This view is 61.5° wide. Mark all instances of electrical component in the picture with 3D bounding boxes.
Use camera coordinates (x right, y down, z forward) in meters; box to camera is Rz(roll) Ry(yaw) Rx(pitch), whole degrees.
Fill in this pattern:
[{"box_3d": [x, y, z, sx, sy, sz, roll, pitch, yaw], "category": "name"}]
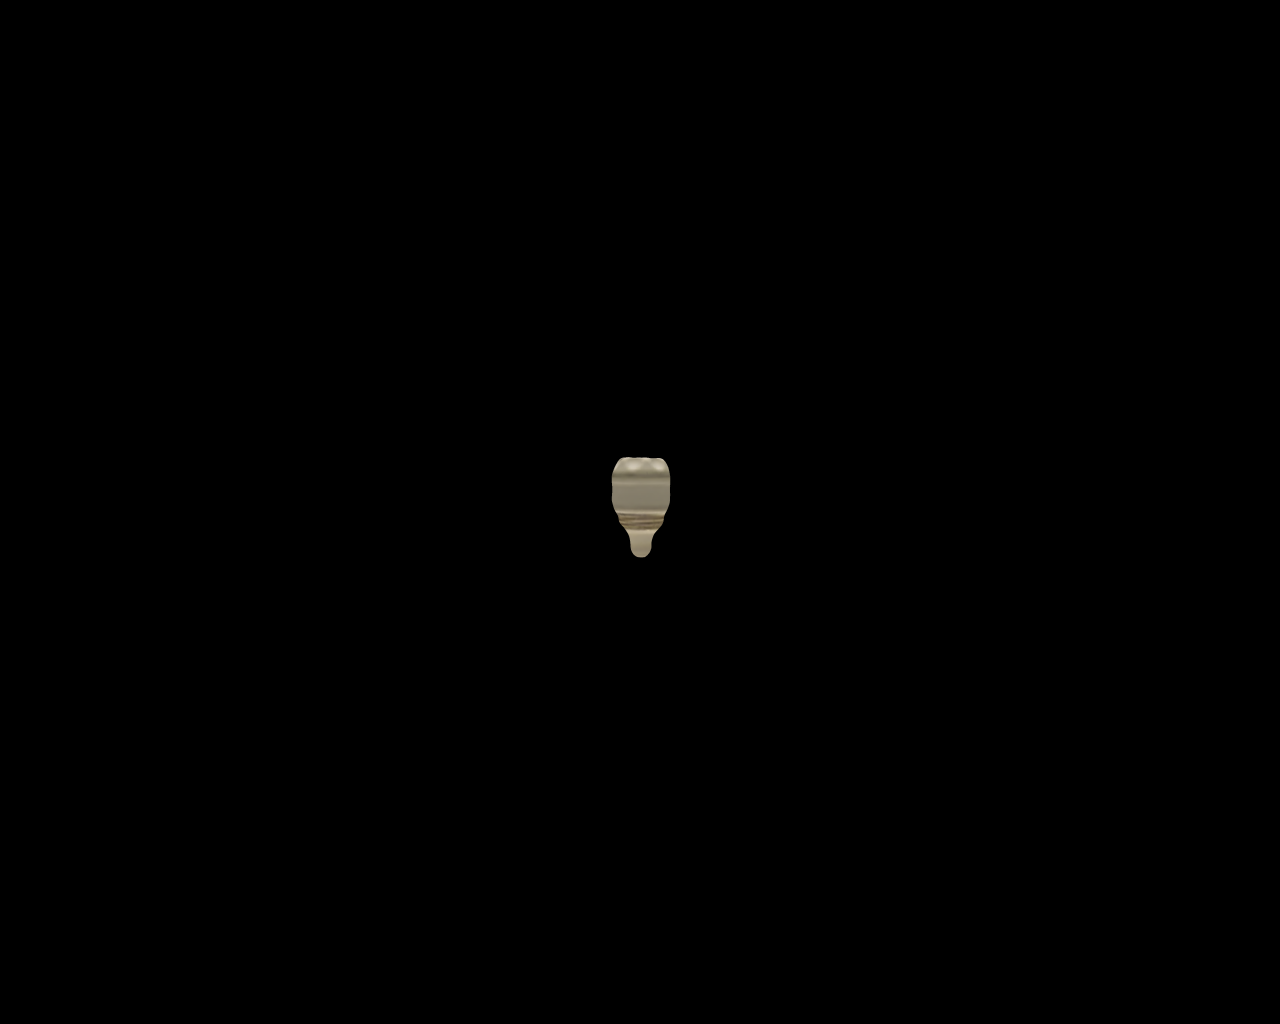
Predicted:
[{"box_3d": [0.001, -0.003, 0.650, 0.035, 0.061, 0.035, 0, 2, 0], "category": "electrical component"}]
